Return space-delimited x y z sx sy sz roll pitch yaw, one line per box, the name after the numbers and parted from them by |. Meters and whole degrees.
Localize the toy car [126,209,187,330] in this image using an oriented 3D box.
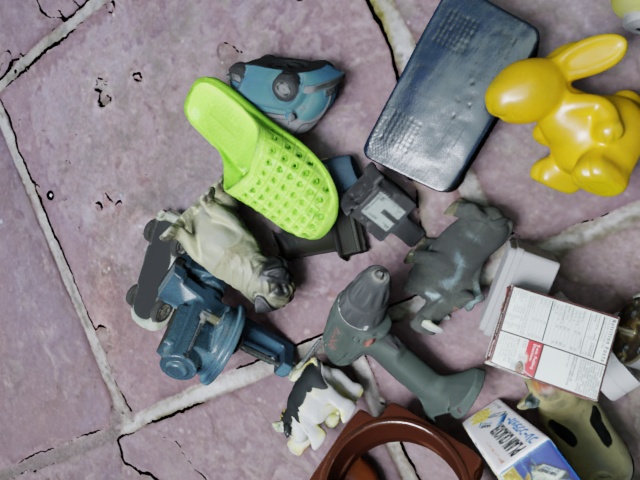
-0.258 0.049 0.870 0.074 0.056 0.201 24 102 24 | toy car

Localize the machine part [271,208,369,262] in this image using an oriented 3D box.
-0.002 -0.002 0.776 0.139 0.039 0.084 -11 96 20 | machine part

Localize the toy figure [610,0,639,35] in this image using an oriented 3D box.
0.411 -0.274 0.570 0.180 0.082 0.089 -4 82 26 | toy figure

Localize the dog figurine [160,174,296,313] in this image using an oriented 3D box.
-0.119 0.014 0.788 0.121 0.172 0.190 -41 104 17 | dog figurine

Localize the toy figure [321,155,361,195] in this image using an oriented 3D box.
-0.017 -0.075 0.766 0.155 0.057 0.064 -20 43 21 | toy figure

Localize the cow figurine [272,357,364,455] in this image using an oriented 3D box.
-0.019 0.242 0.772 0.098 0.068 0.167 40 122 4 | cow figurine

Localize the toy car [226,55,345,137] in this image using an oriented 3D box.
-0.050 -0.195 0.745 0.162 0.109 0.102 15 123 27 | toy car

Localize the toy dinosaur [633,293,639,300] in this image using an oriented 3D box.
0.527 -0.048 0.531 0.192 0.131 0.404 38 113 15 | toy dinosaur

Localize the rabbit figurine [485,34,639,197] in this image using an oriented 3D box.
0.270 -0.145 0.590 0.173 0.122 0.162 26 102 -7 | rabbit figurine

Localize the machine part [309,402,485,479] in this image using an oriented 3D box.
0.096 0.322 0.663 0.201 0.087 0.201 26 65 31 | machine part

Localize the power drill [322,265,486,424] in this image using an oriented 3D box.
0.100 0.139 0.678 0.207 0.086 0.232 32 148 -1 | power drill

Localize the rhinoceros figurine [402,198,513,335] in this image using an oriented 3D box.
0.171 0.035 0.696 0.112 0.073 0.190 34 108 11 | rhinoceros figurine

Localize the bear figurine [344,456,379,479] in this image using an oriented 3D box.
0.077 0.380 0.734 0.196 0.132 0.120 40 107 7 | bear figurine

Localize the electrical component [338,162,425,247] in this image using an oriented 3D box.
0.090 -0.040 0.722 0.119 0.048 0.075 31 109 -31 | electrical component

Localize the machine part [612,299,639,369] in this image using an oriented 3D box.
0.418 0.121 0.580 0.243 0.079 0.079 16 101 3 | machine part

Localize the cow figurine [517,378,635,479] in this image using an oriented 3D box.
0.295 0.207 0.633 0.085 0.127 0.195 -30 86 18 | cow figurine

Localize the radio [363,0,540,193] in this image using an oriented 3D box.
0.165 -0.179 0.678 0.131 0.073 0.229 32 107 15 | radio

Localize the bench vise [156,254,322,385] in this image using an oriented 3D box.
-0.128 0.129 0.784 0.240 0.224 0.129 30 113 -16 | bench vise
